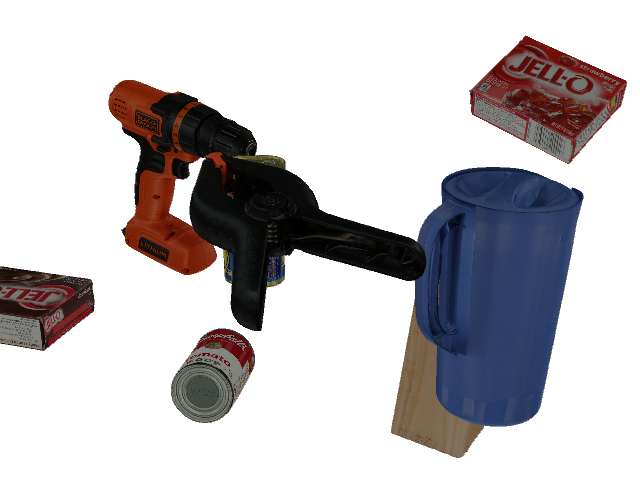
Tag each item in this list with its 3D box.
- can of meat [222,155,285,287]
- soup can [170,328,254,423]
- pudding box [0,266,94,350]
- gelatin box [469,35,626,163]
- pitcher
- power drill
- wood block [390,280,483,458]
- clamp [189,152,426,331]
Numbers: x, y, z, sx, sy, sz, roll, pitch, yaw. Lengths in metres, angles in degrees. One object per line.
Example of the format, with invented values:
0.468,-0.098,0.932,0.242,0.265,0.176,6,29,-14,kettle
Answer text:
-0.058,-0.017,0.915,0.057,0.084,0.102,-2,24,-1,can of meat
-0.113,0.142,1.131,0.068,0.068,0.102,0,16,9,soup can
-0.279,0.061,0.983,0.114,0.039,0.090,5,21,18,pudding box
0.166,-0.106,0.785,0.089,0.073,0.030,32,-29,26,gelatin box
0.168,0.058,1.049,0.149,0.243,0.145,6,21,8,pitcher
-0.144,-0.061,1.113,0.185,0.188,0.057,26,35,30,power drill
0.151,0.126,1.206,0.090,0.206,0.090,17,23,22,wood block
-0.034,-0.003,0.635,0.120,0.039,0.172,-17,33,-37,clamp
